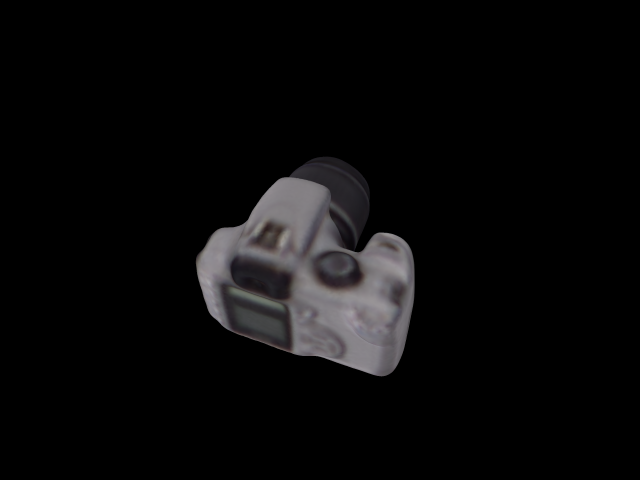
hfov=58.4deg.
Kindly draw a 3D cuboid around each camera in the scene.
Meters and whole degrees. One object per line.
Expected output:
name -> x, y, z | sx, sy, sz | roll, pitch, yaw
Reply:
camera -> 0.004, 0.001, 0.400 | 0.143, 0.101, 0.137 | 16, 51, 13
